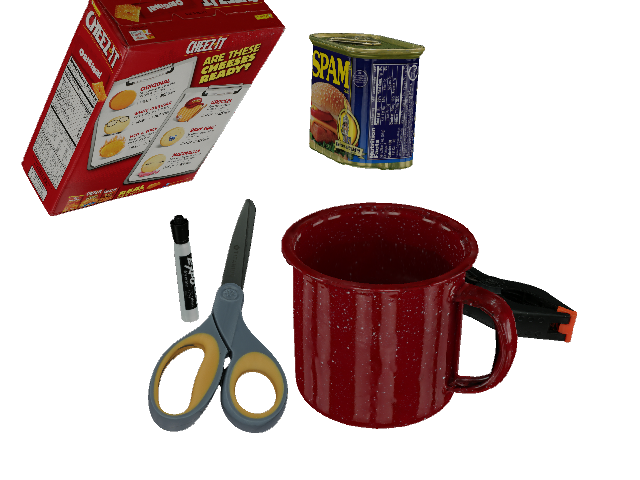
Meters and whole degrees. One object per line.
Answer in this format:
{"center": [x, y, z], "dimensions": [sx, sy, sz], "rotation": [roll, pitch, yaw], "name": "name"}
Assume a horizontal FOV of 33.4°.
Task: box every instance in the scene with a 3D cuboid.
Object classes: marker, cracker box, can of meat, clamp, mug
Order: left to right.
{"center": [-0.151, -0.125, 0.927], "dimensions": [0.163, 0.072, 0.214], "rotation": [-18, -25, -42], "name": "cracker box"}
{"center": [-0.142, 0.030, 1.118], "dimensions": [0.020, 0.121, 0.020], "rotation": [-2, 27, 1], "name": "marker"}
{"center": [0.029, -0.101, 0.761], "dimensions": [0.057, 0.084, 0.102], "rotation": [-5, 18, -22], "name": "can of meat"}
{"center": [0.039, 0.039, 0.515], "dimensions": [0.117, 0.081, 0.093], "rotation": [13, 29, 25], "name": "mug"}
{"center": [0.151, 0.048, 0.978], "dimensions": [0.171, 0.039, 0.120], "rotation": [17, 29, 15], "name": "clamp"}

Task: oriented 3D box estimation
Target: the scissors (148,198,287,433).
{"center": [-0.046, 0.052, 0.718], "dimensions": [0.096, 0.016, 0.201], "rotation": [21, 48, 9], "name": "scissors"}
